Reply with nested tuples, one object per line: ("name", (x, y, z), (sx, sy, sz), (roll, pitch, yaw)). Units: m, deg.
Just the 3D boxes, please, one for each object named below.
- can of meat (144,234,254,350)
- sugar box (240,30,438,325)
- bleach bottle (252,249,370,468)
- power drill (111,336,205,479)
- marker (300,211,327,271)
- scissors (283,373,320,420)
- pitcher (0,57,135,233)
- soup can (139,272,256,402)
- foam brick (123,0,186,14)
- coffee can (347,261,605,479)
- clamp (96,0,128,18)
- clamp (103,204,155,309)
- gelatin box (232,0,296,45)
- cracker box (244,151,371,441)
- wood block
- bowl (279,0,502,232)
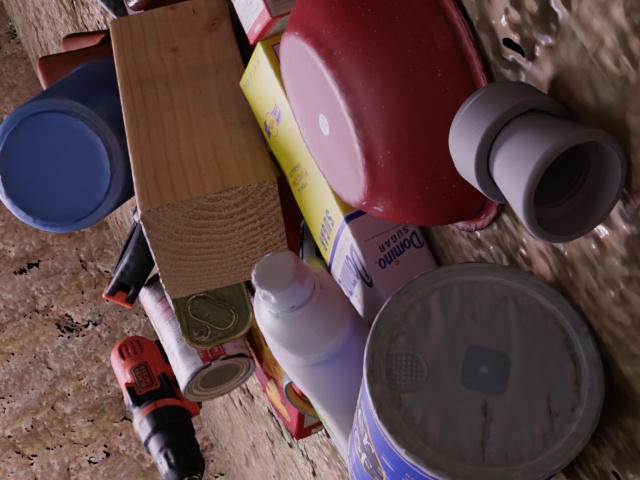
("can of meat", (-0.097, 0.022, 0.827), (0.084, 0.057, 0.102), (-140, 32, -66))
("sugar box", (0.011, -0.035, 0.643), (0.176, 0.048, 0.093), (66, 167, 3))
("bleach bottle", (0.025, 0.097, 0.646), (0.103, 0.068, 0.250), (48, 172, 44))
("power drill", (-0.091, 0.133, 1.005), (0.185, 0.187, 0.057), (55, 161, 43))
("marker", (-0.005, 0.001, 0.735), (0.121, 0.020, 0.020), (-91, -16, -67))
("scissors", (0.050, 0.138, 0.815), (0.201, 0.096, 0.016), (40, -143, -42))
("pitcher", (-0.195, -0.092, 0.938), (0.243, 0.145, 0.149), (-87, 2, -76))
("soup can", (-0.104, 0.077, 0.907), (0.068, 0.068, 0.102), (89, 155, -58))
("foam brick", (-0.134, -0.210, 0.879), (0.053, 0.051, 0.078), (70, 166, -14))
("coffee can", (0.068, 0.086, 0.513), (0.103, 0.102, 0.140), (60, 165, 23))
("clamp", (-0.218, -0.264, 1.073), (0.210, 0.036, 0.164), (47, -170, 23))
("clamp", (-0.137, -0.028, 0.908), (0.039, 0.171, 0.120), (28, -177, -9))
("gelatin box", (-0.040, -0.170, 0.642), (0.089, 0.030, 0.073), (68, 167, -3))
("cracker box", (-0.027, 0.053, 0.875), (0.164, 0.072, 0.214), (60, 165, 24))
("wood block", (-0.088, -0.072, 0.759), (0.091, 0.090, 0.206), (81, 174, -49))
("bowl", (0.024, -0.068, 0.520), (0.162, 0.055, 0.162), (59, 165, 26))
